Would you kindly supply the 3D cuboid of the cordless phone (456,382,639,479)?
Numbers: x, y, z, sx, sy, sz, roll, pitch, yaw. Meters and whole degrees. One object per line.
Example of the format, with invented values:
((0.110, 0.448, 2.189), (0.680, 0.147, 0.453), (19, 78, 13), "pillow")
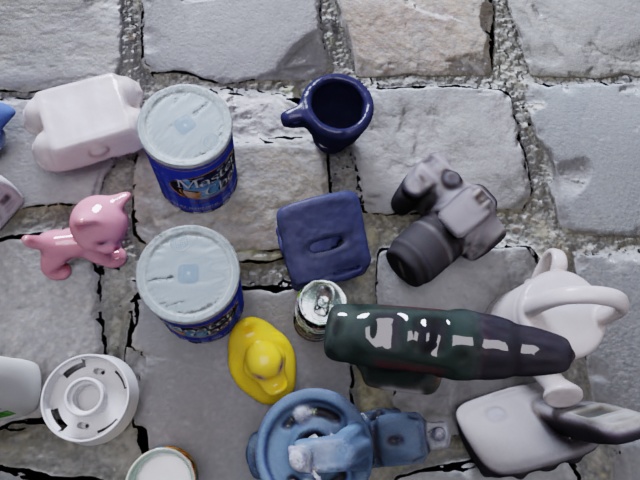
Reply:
((0.239, 0.200, 0.605), (0.148, 0.185, 0.094), (-15, 74, -10), "cordless phone")

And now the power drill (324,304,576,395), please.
((0.114, 0.117, 0.607), (0.229, 0.208, 0.075), (7, 71, -3), "power drill")

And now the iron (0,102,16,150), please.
((-0.490, -0.105, 0.650), (0.118, 0.141, 0.258), (35, 72, 6), "iron")

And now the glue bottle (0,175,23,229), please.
((-0.392, -0.058, 0.629), (0.037, 0.173, 0.078), (34, 72, 6), "glue bottle")

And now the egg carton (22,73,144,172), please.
((-0.290, -0.146, 0.723), (0.150, 0.069, 0.107), (-20, 75, -12), "egg carton")

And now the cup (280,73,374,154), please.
((0.006, -0.150, 0.743), (0.118, 0.095, 0.091), (-14, 74, -10), "cup")

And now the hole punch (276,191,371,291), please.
((0.006, 0.002, 0.695), (0.109, 0.091, 0.101), (-15, 74, -10), "hole punch")

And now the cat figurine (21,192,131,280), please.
((-0.271, -0.009, 0.655), (0.128, 0.117, 0.067), (-15, 74, -10), "cat figurine")

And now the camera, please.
((0.140, -0.020, 0.712), (0.137, 0.101, 0.143), (-39, 80, -16), "camera")

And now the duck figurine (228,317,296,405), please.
((-0.066, 0.133, 0.647), (0.077, 0.086, 0.104), (-24, 76, -13), "duck figurine")

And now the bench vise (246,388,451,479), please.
((0.028, 0.193, 0.567), (0.207, 0.219, 0.121), (-22, 75, -12), "bench vise")

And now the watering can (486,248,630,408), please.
((0.266, 0.093, 0.639), (0.101, 0.194, 0.173), (-12, 73, -9), "watering can")
